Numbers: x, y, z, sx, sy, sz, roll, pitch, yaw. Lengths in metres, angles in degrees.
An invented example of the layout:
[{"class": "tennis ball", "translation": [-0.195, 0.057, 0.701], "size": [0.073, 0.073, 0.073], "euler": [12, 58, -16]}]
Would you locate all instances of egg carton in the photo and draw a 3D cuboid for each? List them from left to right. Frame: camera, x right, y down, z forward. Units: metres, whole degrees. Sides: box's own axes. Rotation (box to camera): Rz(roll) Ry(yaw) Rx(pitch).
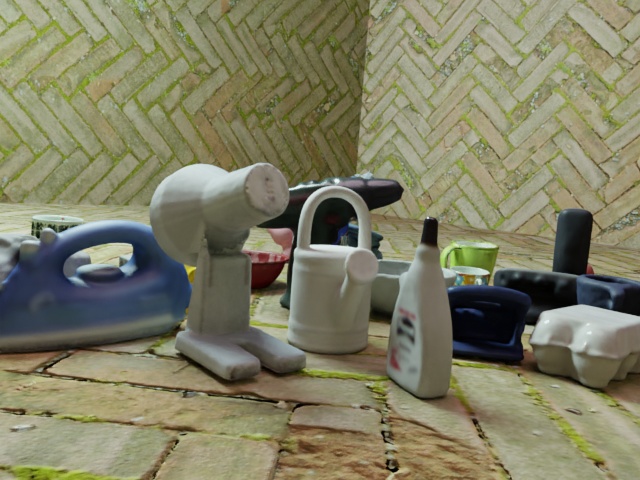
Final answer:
[{"class": "egg carton", "translation": [0.319, 0.120, 0.670], "size": [0.151, 0.069, 0.107], "euler": [-2, 9, -42]}]

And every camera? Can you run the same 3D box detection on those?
[{"class": "camera", "translation": [-0.407, 0.039, 0.774], "size": [0.136, 0.101, 0.144], "euler": [8, 7, 32]}]

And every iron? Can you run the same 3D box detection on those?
[{"class": "iron", "translation": [-0.264, 0.041, 0.667], "size": [0.118, 0.141, 0.259], "euler": [9, 8, 38]}]

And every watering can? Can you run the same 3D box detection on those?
[{"class": "watering can", "translation": [0.021, 0.033, 0.692], "size": [0.101, 0.194, 0.172], "euler": [-1, 8, -41]}]

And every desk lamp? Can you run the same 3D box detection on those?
[{"class": "desk lamp", "translation": [-0.100, 0.020, 0.636], "size": [0.118, 0.213, 0.202], "euler": [-1, 8, -40]}]

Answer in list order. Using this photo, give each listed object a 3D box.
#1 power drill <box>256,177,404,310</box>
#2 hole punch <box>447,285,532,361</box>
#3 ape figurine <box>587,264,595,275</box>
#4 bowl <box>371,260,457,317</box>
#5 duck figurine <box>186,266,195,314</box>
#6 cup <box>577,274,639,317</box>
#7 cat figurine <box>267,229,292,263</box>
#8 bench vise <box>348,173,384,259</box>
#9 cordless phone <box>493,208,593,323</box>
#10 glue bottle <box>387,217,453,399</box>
[{"class": "power drill", "translation": [0.008, 0.003, 0.885], "size": [0.229, 0.208, 0.075], "euler": [4, 6, -4]}, {"class": "hole punch", "translation": [0.202, 0.095, 0.721], "size": [0.108, 0.091, 0.101], "euler": [5, 6, 9]}, {"class": "ape figurine", "translation": [0.440, 0.085, 0.968], "size": [0.075, 0.092, 0.078], "euler": [9, 8, 34]}, {"class": "bowl", "translation": [0.125, 0.079, 0.890], "size": [0.167, 0.075, 0.167], "euler": [4, 6, 0]}, {"class": "duck figurine", "translation": [-0.178, 0.056, 0.836], "size": [0.077, 0.086, 0.104], "euler": [3, 7, -13]}, {"class": "cup", "translation": [0.394, 0.101, 0.777], "size": [0.091, 0.095, 0.118], "euler": [7, 7, 20]}, {"class": "cat figurine", "translation": [-0.064, -0.006, 1.331], "size": [0.127, 0.118, 0.067], "euler": [5, 6, 7]}, {"class": "bench vise", "translation": [0.059, -0.036, 1.219], "size": [0.121, 0.220, 0.208], "euler": [9, 8, 38]}, {"class": "cordless phone", "translation": [0.355, 0.038, 0.908], "size": [0.147, 0.185, 0.094], "euler": [6, 7, 17]}, {"class": "glue bottle", "translation": [0.102, 0.063, 0.570], "size": [0.037, 0.173, 0.078], "euler": [1, 7, -26]}]
